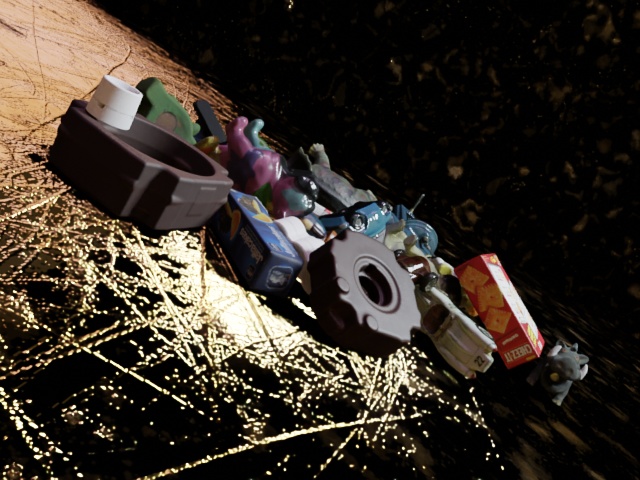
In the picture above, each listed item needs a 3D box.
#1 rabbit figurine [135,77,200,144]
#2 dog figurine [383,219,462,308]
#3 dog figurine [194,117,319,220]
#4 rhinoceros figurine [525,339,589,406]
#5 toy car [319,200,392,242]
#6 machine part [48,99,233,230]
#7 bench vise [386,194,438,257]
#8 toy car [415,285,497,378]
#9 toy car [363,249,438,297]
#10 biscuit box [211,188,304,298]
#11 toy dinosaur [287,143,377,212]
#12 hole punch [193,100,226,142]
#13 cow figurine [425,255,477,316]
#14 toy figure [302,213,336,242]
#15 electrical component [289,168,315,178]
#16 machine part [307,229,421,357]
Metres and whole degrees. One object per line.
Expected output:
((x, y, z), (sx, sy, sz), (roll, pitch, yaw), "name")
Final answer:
((-0.289, -0.209, 0.950), (0.159, 0.121, 0.170), (25, 1, -39), "rabbit figurine")
((0.191, 0.064, 1.107), (0.190, 0.121, 0.172), (41, 12, -27), "dog figurine")
((-0.110, -0.087, 0.901), (0.219, 0.191, 0.108), (61, 13, 3), "dog figurine")
((0.439, 0.237, 0.978), (0.073, 0.112, 0.190), (41, 8, 23), "rhinoceros figurine")
((0.073, -0.016, 1.057), (0.161, 0.102, 0.109), (-23, 15, -39), "toy car")
((-0.237, -0.097, 0.728), (0.202, 0.087, 0.201), (37, 15, 14), "machine part")
((0.195, -0.023, 1.287), (0.223, 0.129, 0.241), (37, 30, -13), "bench vise")
((0.207, 0.141, 0.882), (0.056, 0.073, 0.202), (26, 14, -37), "toy car")
((0.105, 0.062, 0.868), (0.202, 0.053, 0.089), (-13, 43, -38), "toy car")
((-0.094, -0.002, 0.752), (0.059, 0.062, 0.203), (20, 18, -37), "biscuit box")
((0.040, -0.101, 1.291), (0.404, 0.131, 0.192), (33, 26, -14), "toy dinosaur")
((-0.264, -0.232, 1.170), (0.115, 0.092, 0.142), (60, 6, -11), "hole punch")
((0.294, 0.102, 1.198), (0.167, 0.068, 0.098), (40, 12, -19), "cow figurine")
((-0.001, -0.004, 0.973), (0.154, 0.057, 0.064), (37, 19, 4), "toy figure")
((-0.078, -0.118, 1.112), (0.134, 0.058, 0.115), (7, 12, -3), "electrical component")
((0.063, 0.069, 0.725), (0.179, 0.056, 0.179), (29, 40, -28), "machine part")
